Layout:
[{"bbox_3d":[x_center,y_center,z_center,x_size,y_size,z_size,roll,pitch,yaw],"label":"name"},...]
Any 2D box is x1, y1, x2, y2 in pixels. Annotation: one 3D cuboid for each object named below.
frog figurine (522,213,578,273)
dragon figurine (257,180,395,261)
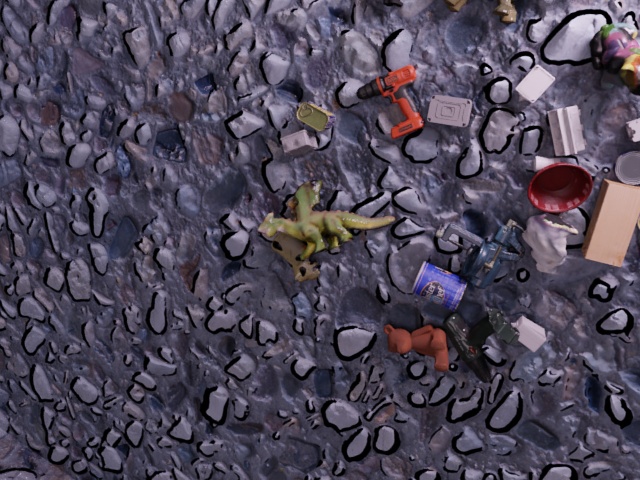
[{"bbox_3d":[0.617,0.013,1.421,0.139,0.123,0.156,43,127,43],"label":"frog figurine"},{"bbox_3d":[0.005,-0.082,1.619,0.411,0.121,0.245,-22,78,-5],"label":"dragon figurine"}]
